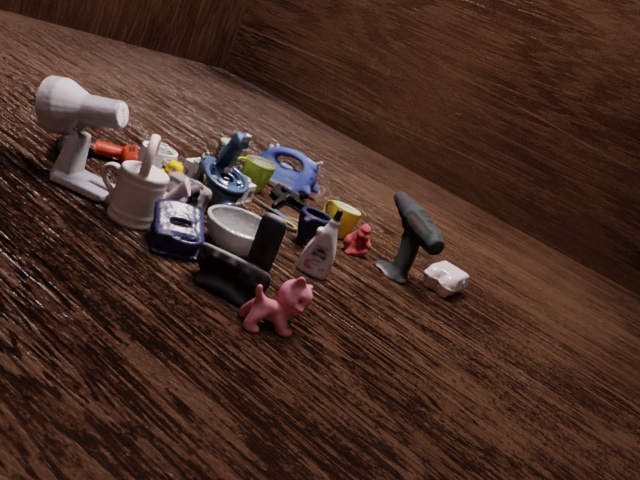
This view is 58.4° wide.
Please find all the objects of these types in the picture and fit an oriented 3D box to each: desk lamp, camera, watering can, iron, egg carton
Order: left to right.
[{"bbox_3d":[-0.507,-0.222,1.228,0.203,0.213,0.118,25,18,1],"label":"desk lamp"},{"bbox_3d":[-0.356,-0.125,1.185,0.173,0.194,0.100,12,22,-33],"label":"watering can"},{"bbox_3d":[-0.339,-0.113,1.323,0.136,0.101,0.143,29,19,12],"label":"camera"},{"bbox_3d":[-0.114,-0.246,1.900,0.258,0.141,0.119,29,19,11],"label":"iron"},{"bbox_3d":[0.361,0.113,1.641,0.107,0.069,0.151,34,20,25],"label":"egg carton"}]

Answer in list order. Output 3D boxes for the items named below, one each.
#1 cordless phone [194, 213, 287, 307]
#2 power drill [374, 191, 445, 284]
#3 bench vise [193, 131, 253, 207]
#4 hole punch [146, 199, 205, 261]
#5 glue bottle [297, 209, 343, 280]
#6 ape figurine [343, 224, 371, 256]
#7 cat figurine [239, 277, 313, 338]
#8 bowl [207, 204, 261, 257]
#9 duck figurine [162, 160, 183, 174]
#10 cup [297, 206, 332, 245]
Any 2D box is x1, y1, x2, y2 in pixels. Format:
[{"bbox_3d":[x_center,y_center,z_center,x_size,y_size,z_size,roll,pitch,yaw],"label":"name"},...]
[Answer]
[{"bbox_3d":[-0.146,0.017,1.081,0.147,0.185,0.094,25,18,0],"label":"cordless phone"},{"bbox_3d":[0.234,0.001,1.563,0.076,0.208,0.228,10,23,-37],"label":"power drill"},{"bbox_3d":[-0.254,-0.192,1.456,0.206,0.220,0.122,35,21,27],"label":"bench vise"},{"bbox_3d":[-0.285,-0.021,1.155,0.109,0.091,0.100,14,21,-30],"label":"hole punch"},{"bbox_3d":[0.012,0.005,1.331,0.078,0.173,0.037,24,18,-3],"label":"glue bottle"},{"bbox_3d":[0.112,-0.002,1.603,0.077,0.092,0.076,28,19,9],"label":"ape figurine"},{"bbox_3d":[-0.068,0.109,1.034,0.128,0.118,0.067,12,22,-33],"label":"cat figurine"},{"bbox_3d":[-0.183,-0.010,1.280,0.167,0.075,0.167,22,19,-8],"label":"bowl"},{"bbox_3d":[-0.372,-0.158,1.427,0.078,0.086,0.104,4,28,-47],"label":"duck figurine"},{"bbox_3d":[-0.027,-0.026,1.489,0.091,0.095,0.118,30,19,16],"label":"cup"}]
